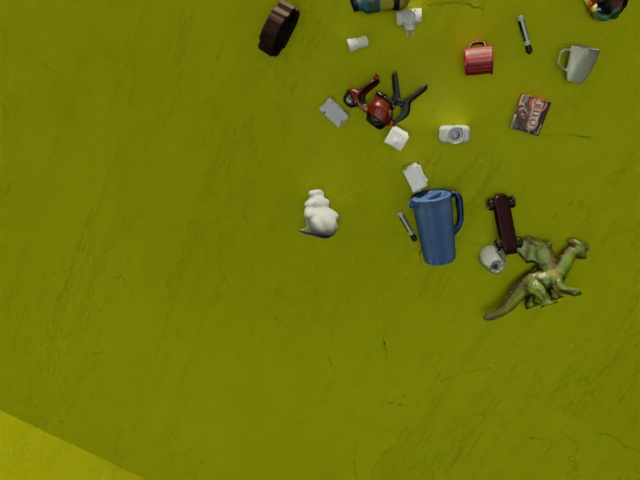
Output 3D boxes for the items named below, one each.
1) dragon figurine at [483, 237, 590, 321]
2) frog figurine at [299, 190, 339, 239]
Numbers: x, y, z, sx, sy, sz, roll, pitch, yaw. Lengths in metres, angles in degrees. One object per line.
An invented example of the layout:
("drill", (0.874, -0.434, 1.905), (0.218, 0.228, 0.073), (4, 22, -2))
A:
("dragon figurine", (0.724, 0.111, 1.754), (0.409, 0.122, 0.244), (-19, 85, 10))
("frog figurine", (0.005, -0.089, 1.768), (0.137, 0.124, 0.158), (8, 100, -29))
